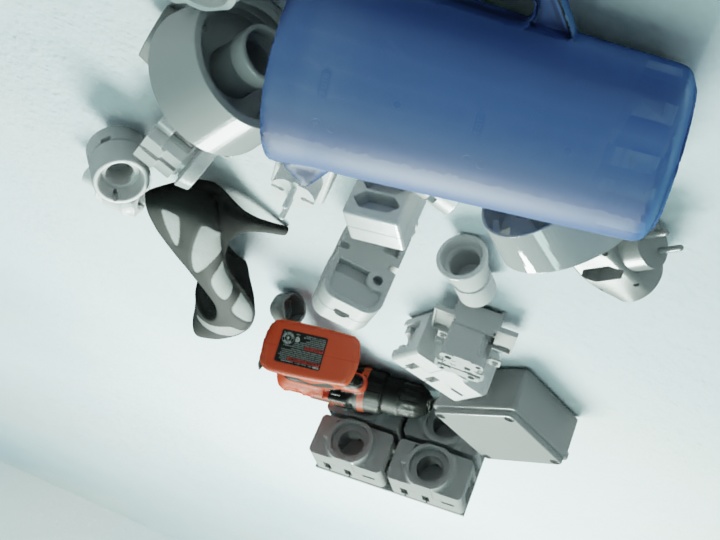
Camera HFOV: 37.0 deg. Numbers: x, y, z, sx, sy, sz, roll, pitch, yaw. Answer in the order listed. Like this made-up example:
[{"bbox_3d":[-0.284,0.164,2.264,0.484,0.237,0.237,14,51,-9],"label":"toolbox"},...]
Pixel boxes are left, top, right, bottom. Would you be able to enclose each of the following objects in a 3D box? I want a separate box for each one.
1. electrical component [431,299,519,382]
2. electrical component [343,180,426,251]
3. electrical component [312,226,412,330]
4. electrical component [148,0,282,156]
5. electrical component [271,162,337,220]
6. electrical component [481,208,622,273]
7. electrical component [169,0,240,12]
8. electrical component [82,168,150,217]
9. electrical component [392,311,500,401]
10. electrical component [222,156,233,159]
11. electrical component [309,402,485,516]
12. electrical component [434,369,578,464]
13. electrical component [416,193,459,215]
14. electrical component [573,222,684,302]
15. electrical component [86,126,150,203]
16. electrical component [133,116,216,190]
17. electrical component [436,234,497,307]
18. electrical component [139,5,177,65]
[{"bbox_3d":[0.102,0.066,1.001,0.081,0.063,0.042,20,153,9],"label":"electrical component"},{"bbox_3d":[0.026,-0.046,0.852,0.047,0.065,0.076,15,152,19],"label":"electrical component"},{"bbox_3d":[0.000,0.000,0.926,0.054,0.095,0.059,27,154,-5],"label":"electrical component"},{"bbox_3d":[-0.082,-0.137,0.731,0.060,0.108,0.108,-16,133,45],"label":"electrical component"},{"bbox_3d":[-0.046,-0.075,0.847,0.047,0.076,0.065,25,154,-1],"label":"electrical component"},{"bbox_3d":[0.136,-0.039,0.741,0.099,0.099,0.064,-4,136,44],"label":"electrical component"},{"bbox_3d":[-0.090,-0.200,0.673,0.089,0.055,0.050,5,148,34],"label":"electrical component"},{"bbox_3d":[-0.237,-0.080,1.038,0.062,0.043,0.043,23,154,7],"label":"electrical component"},{"bbox_3d":[0.087,0.085,1.063,0.089,0.050,0.056,34,153,-19],"label":"electrical component"},{"bbox_3d":[-0.092,-0.113,0.831,0.035,0.061,0.035,19,153,10],"label":"electrical component"},{"bbox_3d":[0.047,0.198,1.246,0.186,0.105,0.060,15,153,19],"label":"electrical component"},{"bbox_3d":[0.153,0.152,1.126,0.109,0.056,0.109,-5,142,45],"label":"electrical component"},{"bbox_3d":[0.058,-0.076,0.784,0.047,0.055,0.055,32,153,-8],"label":"electrical component"},{"bbox_3d":[0.197,-0.017,0.787,0.077,0.043,0.079,39,151,-28],"label":"electrical component"},{"bbox_3d":[-0.216,-0.093,0.963,0.055,0.047,0.055,-10,134,-10],"label":"electrical component"},{"bbox_3d":[-0.158,-0.102,0.927,0.055,0.048,0.066,39,151,-12],"label":"electrical component"},{"bbox_3d":[0.094,0.004,0.918,0.044,0.044,0.065,11,156,25],"label":"electrical component"},{"bbox_3d":[-0.126,-0.151,0.810,0.077,0.043,0.079,31,154,-12],"label":"electrical component"}]
